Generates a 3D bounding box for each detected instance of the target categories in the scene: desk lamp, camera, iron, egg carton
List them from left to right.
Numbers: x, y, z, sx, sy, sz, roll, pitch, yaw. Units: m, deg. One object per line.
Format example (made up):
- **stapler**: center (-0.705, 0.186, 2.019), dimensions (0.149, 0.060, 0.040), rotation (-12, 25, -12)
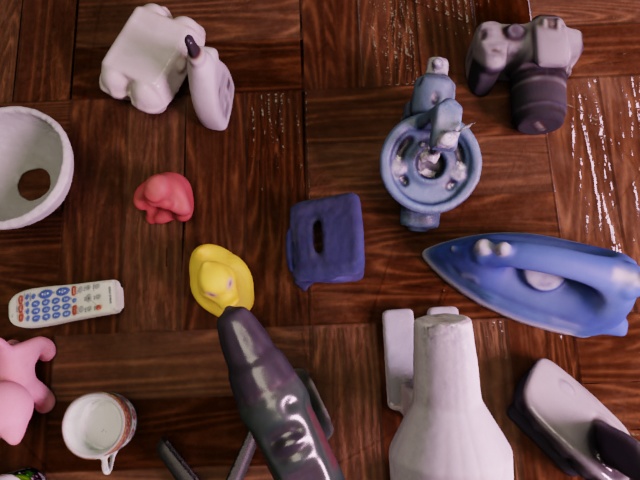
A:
- **egg carton**: center (-0.229, -0.250, 0.793), dimensions (0.107, 0.069, 0.150), rotation (24, 78, 7)
- **desk lamp**: center (0.123, 0.163, 0.611), dimensions (0.118, 0.213, 0.203), rotation (-4, 76, 1)
- **camera**: center (0.274, -0.217, 0.757), dimensions (0.143, 0.101, 0.137), rotation (2, 76, 2)
- **iron**: center (0.255, 0.034, 0.676), dimensions (0.258, 0.141, 0.119), rotation (13, 77, 5)

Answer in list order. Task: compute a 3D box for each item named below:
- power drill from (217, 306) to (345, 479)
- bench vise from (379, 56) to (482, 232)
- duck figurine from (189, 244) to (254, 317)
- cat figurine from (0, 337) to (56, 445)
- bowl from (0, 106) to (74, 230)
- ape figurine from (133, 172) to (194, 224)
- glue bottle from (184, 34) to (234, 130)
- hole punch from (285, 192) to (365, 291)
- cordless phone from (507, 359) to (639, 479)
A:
- **power drill**: center (-0.037, 0.185, 0.612), dimensions (0.075, 0.208, 0.229), rotation (-27, 77, -5)
- **bench vise**: center (0.124, -0.131, 0.678), dimensions (0.121, 0.220, 0.207), rotation (-11, 76, -1)
- **duck figurine**: center (-0.128, 0.048, 0.710), dimensions (0.077, 0.086, 0.104), rotation (-32, 78, -6)
- **cat figurine**: center (-0.365, 0.174, 0.669), dimensions (0.067, 0.118, 0.128), rotation (-10, 76, -1)
- **bowl**: center (-0.396, -0.086, 0.754), dimensions (0.167, 0.075, 0.167), rotation (0, 76, 1)
- **ape figurine**: center (-0.201, -0.057, 0.734), dimensions (0.077, 0.092, 0.076), rotation (33, 79, 9)
- **glue bottle**: center (-0.144, -0.208, 0.727), dimensions (0.037, 0.173, 0.078), rotation (9, 77, 4)
- **hole punch**: center (0.007, 0.003, 0.715), dimensions (0.101, 0.091, 0.108), rotation (-4, 76, 1)
- **cordless phone**: center (0.291, 0.198, 0.613), dimensions (0.147, 0.185, 0.094), rotation (40, 81, 10)
